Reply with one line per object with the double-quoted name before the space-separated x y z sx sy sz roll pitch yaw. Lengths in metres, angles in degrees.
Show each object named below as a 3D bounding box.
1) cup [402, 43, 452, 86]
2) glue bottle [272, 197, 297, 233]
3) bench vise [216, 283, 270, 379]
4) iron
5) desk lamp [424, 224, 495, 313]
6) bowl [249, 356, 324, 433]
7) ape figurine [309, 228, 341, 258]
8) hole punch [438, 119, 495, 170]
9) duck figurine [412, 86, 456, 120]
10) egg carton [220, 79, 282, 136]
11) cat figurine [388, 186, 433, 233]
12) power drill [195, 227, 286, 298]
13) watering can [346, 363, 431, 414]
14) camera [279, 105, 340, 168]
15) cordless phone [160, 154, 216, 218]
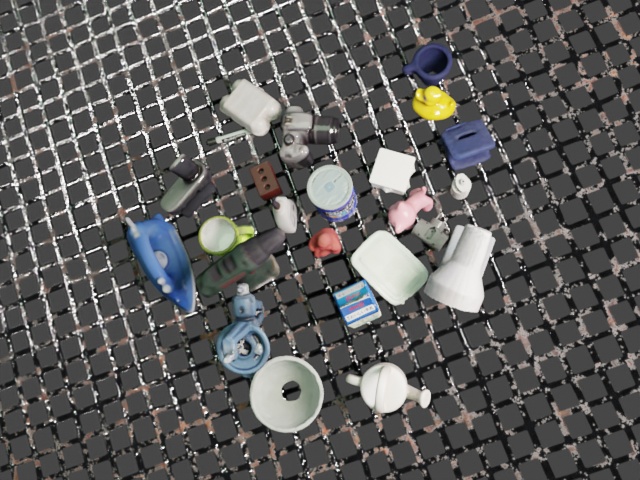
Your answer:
"cup" 0.256 -0.407 1.377 0.117 0.095 0.091 -14 78 5
"glue bottle" -0.087 -0.067 1.323 0.037 0.173 0.078 -1 80 8
"bench vise" -0.186 0.204 1.265 0.121 0.220 0.207 -22 78 4
"iron" -0.380 0.057 1.357 0.118 0.141 0.258 -31 77 2
"desk lamp" 0.306 0.054 1.228 0.117 0.214 0.203 20 83 11
"bowl" -0.070 0.347 1.298 0.167 0.075 0.167 -1 80 8
"ape figurine" 0.012 0.005 1.339 0.077 0.092 0.076 24 84 11
"hole punch" 0.340 -0.229 1.336 0.108 0.091 0.101 -19 78 4
"duck figurine" 0.273 -0.335 1.366 0.104 0.086 0.077 16 83 10
"egg carton" -0.172 -0.332 1.435 0.150 0.069 0.107 35 86 12
"cat figurine" 0.202 -0.072 1.313 0.067 0.118 0.128 42 88 13
"power drill" -0.161 0.055 1.293 0.229 0.208 0.075 -32 77 1
"watering can" 0.143 0.314 1.214 0.172 0.194 0.101 -10 79 6
"camera" -0.024 -0.254 1.385 0.136 0.101 0.143 3 80 8
"cordless phone" -0.337 -0.136 1.363 0.094 0.185 0.147 36 87 12
